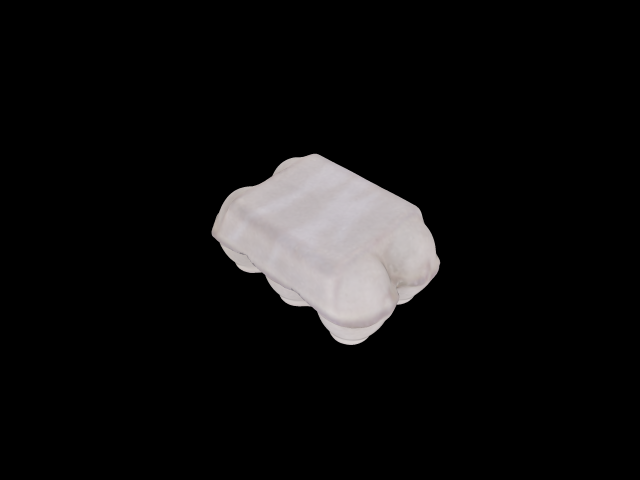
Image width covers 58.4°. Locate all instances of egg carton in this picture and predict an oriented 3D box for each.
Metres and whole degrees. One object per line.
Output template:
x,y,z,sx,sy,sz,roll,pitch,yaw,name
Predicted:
0.004,0.001,0.400,0.150,0.069,0.107,31,51,30,egg carton
